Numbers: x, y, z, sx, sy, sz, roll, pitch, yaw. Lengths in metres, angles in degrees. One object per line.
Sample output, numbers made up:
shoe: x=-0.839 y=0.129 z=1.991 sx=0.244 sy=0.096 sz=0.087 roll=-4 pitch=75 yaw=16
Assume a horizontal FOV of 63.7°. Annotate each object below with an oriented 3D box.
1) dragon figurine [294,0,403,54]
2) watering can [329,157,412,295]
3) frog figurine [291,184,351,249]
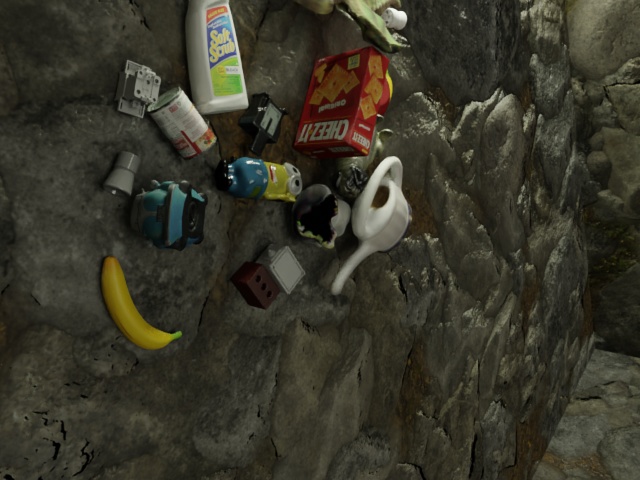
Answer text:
dragon figurine: x=0.092 y=-0.475 z=1.065 sx=0.411 sy=0.120 sz=0.246 roll=-2 pitch=64 yaw=-44
watering can: x=0.122 y=-0.022 z=1.203 sx=0.222 sy=0.104 sz=0.350 roll=36 pitch=75 yaw=-61
frog figurine: x=0.003 y=-0.056 z=1.118 sx=0.161 sy=0.122 sz=0.136 roll=-62 pitch=137 yaw=-75
